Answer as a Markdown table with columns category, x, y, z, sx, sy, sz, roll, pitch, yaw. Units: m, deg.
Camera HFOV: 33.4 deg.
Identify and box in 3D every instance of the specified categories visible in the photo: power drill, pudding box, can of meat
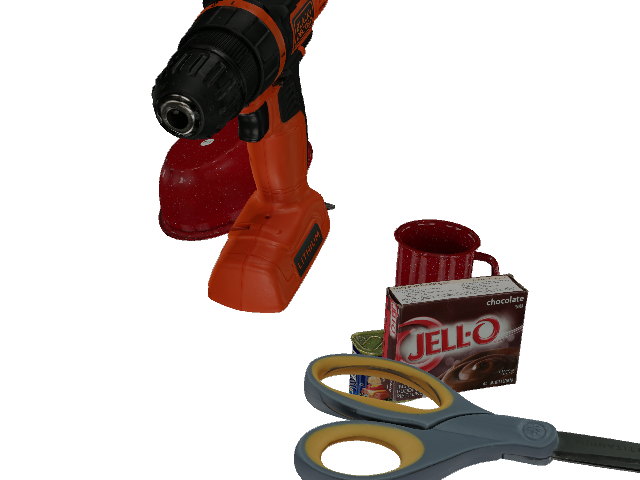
| category | x | y | z | sx | sy | sz | roll | pitch | yaw |
| --- | --- | --- | --- | --- | --- | --- | --- | --- | --- |
| power drill | -0.037 | -0.053 | 0.607 | 0.057 | 0.188 | 0.184 | 12 | 38 | 16 |
| pudding box | 0.107 | 0.078 | 0.868 | 0.113 | 0.090 | 0.039 | -7 | 29 | -17 |
| can of meat | 0.089 | 0.167 | 1.403 | 0.102 | 0.084 | 0.057 | -4 | 25 | -19 |

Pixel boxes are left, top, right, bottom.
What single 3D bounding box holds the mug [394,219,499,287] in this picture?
| category | x | y | z | sx | sy | sz | roll | pitch | yaw |
| --- | --- | --- | --- | --- | --- | --- | --- | --- | --- |
| mug | 0.135 | 0.034 | 1.159 | 0.117 | 0.081 | 0.093 | 8 | 26 | 10 |

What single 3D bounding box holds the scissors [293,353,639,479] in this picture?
| category | x | y | z | sx | sy | sz | roll | pitch | yaw |
| --- | --- | --- | --- | --- | --- | --- | --- | --- | --- |
| scissors | 0.077 | 0.094 | 0.450 | 0.202 | 0.016 | 0.096 | 16 | 34 | 23 |

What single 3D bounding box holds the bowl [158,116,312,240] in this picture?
| category | x | y | z | sx | sy | sz | roll | pitch | yaw |
| --- | --- | --- | --- | --- | --- | --- | --- | --- | --- |
| bowl | -0.091 | -0.072 | 0.990 | 0.162 | 0.055 | 0.162 | -21 | 32 | 14 |
